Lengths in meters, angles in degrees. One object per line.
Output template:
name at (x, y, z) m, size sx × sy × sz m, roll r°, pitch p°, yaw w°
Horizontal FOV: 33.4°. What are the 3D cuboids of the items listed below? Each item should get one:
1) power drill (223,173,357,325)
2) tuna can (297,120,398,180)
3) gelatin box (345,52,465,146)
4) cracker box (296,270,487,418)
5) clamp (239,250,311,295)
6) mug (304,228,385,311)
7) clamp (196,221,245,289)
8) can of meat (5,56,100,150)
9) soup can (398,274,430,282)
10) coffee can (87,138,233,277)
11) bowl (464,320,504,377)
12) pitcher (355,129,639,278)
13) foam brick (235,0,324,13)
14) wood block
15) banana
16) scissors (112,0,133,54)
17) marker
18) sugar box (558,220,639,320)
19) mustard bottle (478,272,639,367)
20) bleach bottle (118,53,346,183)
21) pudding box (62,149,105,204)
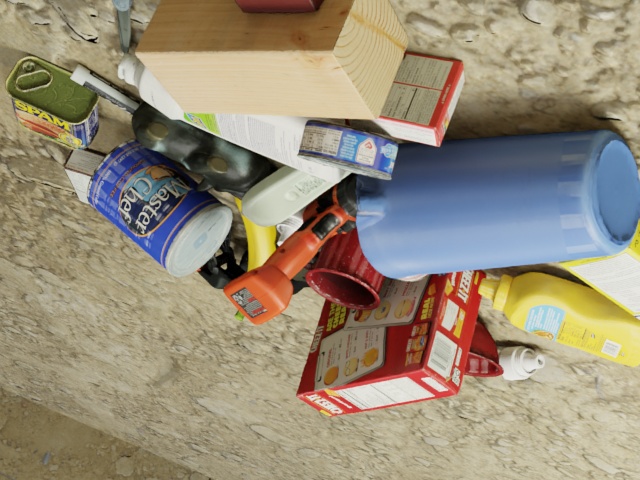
power drill at (-0.007, 0.001, 1.124) m, size 0.057 × 0.187 × 0.185 m, roll 47°, pitch 153°, yaw -4°
tuna can at (0.025, -0.079, 0.937) m, size 0.086 × 0.034 × 0.086 m, roll 14°, pitch -179°, yaw 0°
gelatin box at (0.072, -0.125, 0.923) m, size 0.089 × 0.073 × 0.030 m, roll 14°, pitch 154°, yaw 21°
cracker box at (0.084, 0.115, 1.264) m, size 0.072 × 0.164 × 0.214 m, roll 37°, pitch 144°, yaw -28°
clamp at (-0.045, 0.032, 1.397) m, size 0.210 × 0.036 × 0.164 m, roll -5°, pitch 142°, yaw 41°
mug at (0.029, 0.022, 1.254) m, size 0.117 × 0.081 × 0.093 m, roll 17°, pitch 155°, yaw 13°
clamp at (-0.126, 0.034, 1.416) m, size 0.039 × 0.120 × 0.172 m, roll -15°, pitch 170°, yaw -20°
can of meat at (-0.304, -0.154, 1.224) m, size 0.102 × 0.057 × 0.084 m, roll 24°, pitch 159°, yaw 0°
soup can at (0.089, 0.007, 1.147) m, size 0.068 × 0.068 × 0.102 m, roll 16°, pitch 177°, yaw 16°
coffee can at (-0.187, -0.038, 1.247) m, size 0.140 × 0.102 × 0.103 m, roll 38°, pitch 161°, yaw 19°
bowl at (0.161, 0.127, 1.366) m, size 0.162 × 0.055 × 0.162 m, roll 14°, pitch 165°, yaw 4°
pitcher at (0.166, -0.035, 0.982) m, size 0.243 × 0.149 × 0.145 m, roll -3°, pitch 130°, yaw 40°
foam brick at (-0.034, -0.218, 0.853) m, size 0.078 × 0.053 × 0.051 m, roll 7°, pitch 151°, yaw 32°
wood block at (-0.043, -0.168, 0.920) m, size 0.206 × 0.090 × 0.090 m, roll 6°, pitch 151°, yaw 33°
banana at (-0.078, 0.002, 1.297) m, size 0.037 × 0.069 × 0.198 m, roll 11°, pitch 119°, yaw 21°
scissors at (-0.201, -0.240, 1.002) m, size 0.096 × 0.016 × 0.202 m, roll 31°, pitch 155°, yaw -12°
marker at (-0.220, -0.156, 1.188) m, size 0.121 × 0.020 × 0.020 m, roll 31°, pitch 155°, yaw -17°
sugar box at (0.336, 0.042, 1.069) m, size 0.176 × 0.048 × 0.094 m, roll 30°, pitch 155°, yaw -23°
mustard bottle at (0.270, 0.080, 1.187) m, size 0.192 × 0.058 × 0.096 m, roll 17°, pitch 154°, yaw 13°
bleach bottle at (-0.085, -0.139, 1.054) m, size 0.251 × 0.068 × 0.102 m, roll 21°, pitch 152°, yaw 13°
pudding box at (-0.267, -0.071, 1.383) m, size 0.113 × 0.039 × 0.090 m, roll 16°, pitch 154°, yaw 11°
